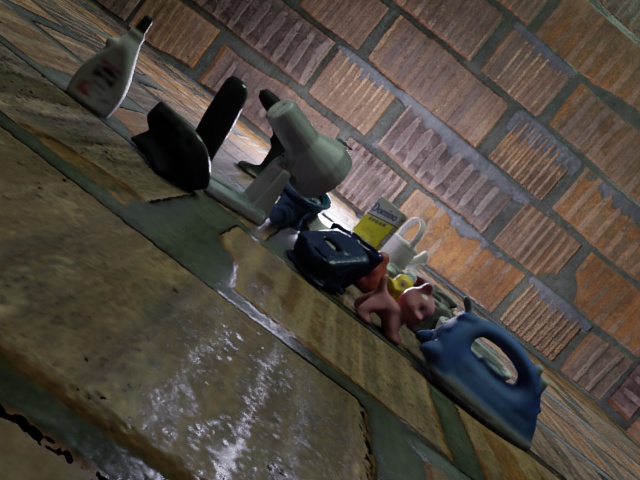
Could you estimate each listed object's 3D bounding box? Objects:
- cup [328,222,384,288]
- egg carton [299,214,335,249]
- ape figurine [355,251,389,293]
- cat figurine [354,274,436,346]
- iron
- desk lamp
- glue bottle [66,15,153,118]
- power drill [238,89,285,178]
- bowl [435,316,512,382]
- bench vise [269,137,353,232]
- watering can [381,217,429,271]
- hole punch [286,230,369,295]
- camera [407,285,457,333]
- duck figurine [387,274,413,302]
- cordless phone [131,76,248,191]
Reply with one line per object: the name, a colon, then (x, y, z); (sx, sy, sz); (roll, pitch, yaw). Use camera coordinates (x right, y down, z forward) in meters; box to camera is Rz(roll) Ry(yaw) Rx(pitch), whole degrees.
cup: (0.045, 0.033, 1.060); (0.117, 0.095, 0.092); (40, 8, 11)
egg carton: (0.011, 0.004, 1.161); (0.107, 0.069, 0.150); (36, 8, -18)
ape figurine: (0.111, 0.063, 1.199); (0.078, 0.092, 0.076); (33, 10, -38)
cat figurine: (0.139, 0.109, 0.972); (0.128, 0.117, 0.067); (37, 8, -15)
iron: (0.286, 0.216, 0.942); (0.258, 0.141, 0.119); (39, 8, -1)
desk lamp: (-0.071, -0.132, 1.028); (0.204, 0.213, 0.117); (33, 9, -36)
glue bottle: (-0.318, -0.281, 0.899); (0.078, 0.173, 0.037); (36, 8, -21)
power drill: (-0.122, -0.258, 1.542); (0.230, 0.208, 0.075); (36, 8, -22)
bowl: (0.269, 0.223, 1.071); (0.167, 0.074, 0.167); (38, 8, -6)
bench vise: (-0.020, -0.124, 1.198); (0.122, 0.219, 0.207); (37, 8, -13)
watering can: (0.235, 0.021, 1.639); (0.174, 0.194, 0.100); (31, 11, -46)
hole punch: (0.014, 0.027, 0.967); (0.101, 0.091, 0.108); (29, 12, -50)
camera: (0.263, 0.172, 1.241); (0.137, 0.100, 0.143); (39, 8, 0)
duck figurine: (0.153, 0.110, 1.145); (0.105, 0.086, 0.077); (32, 10, -40)
cordless phone: (-0.191, -0.185, 0.890); (0.147, 0.185, 0.094); (43, 9, 30)
